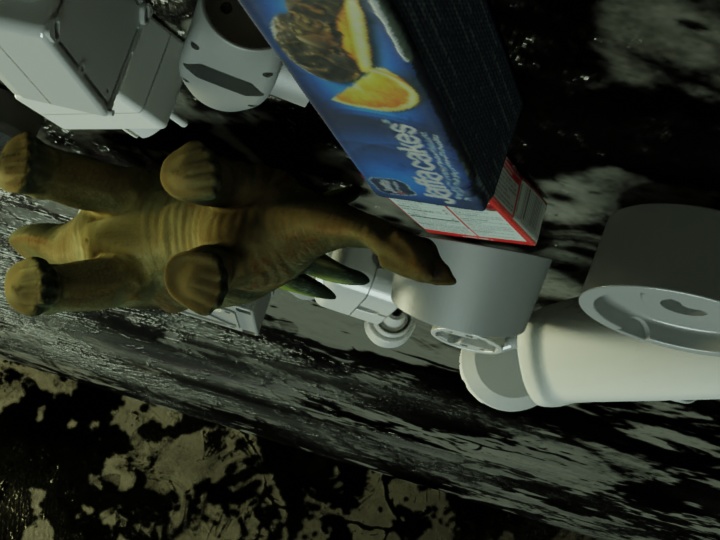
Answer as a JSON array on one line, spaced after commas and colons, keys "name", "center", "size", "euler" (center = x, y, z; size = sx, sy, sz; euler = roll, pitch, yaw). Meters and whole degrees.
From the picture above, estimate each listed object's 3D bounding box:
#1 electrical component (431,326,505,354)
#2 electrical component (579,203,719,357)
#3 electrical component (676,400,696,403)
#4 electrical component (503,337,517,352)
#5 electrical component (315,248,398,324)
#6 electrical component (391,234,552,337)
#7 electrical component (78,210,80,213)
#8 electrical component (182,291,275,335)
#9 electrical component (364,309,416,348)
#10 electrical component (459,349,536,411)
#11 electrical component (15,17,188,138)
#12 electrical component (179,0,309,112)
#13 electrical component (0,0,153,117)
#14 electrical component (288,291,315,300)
[{"name": "electrical component", "center": [0.086, 0.032, 0.809], "size": [0.055, 0.047, 0.055], "euler": [15, 165, 4]}, {"name": "electrical component", "center": [0.176, 0.001, 0.571], "size": [0.108, 0.060, 0.108], "euler": [16, 166, 4]}, {"name": "electrical component", "center": [0.239, 0.081, 0.837], "size": [0.040, 0.040, 0.046], "euler": [26, 169, -30]}, {"name": "electrical component", "center": [0.132, 0.049, 0.813], "size": [0.061, 0.035, 0.035], "euler": [-21, 148, 25]}, {"name": "electrical component", "center": [0.000, 0.000, 0.774], "size": [0.059, 0.053, 0.095], "euler": [18, 165, -6]}, {"name": "electrical component", "center": [0.069, 0.003, 0.690], "size": [0.099, 0.064, 0.099], "euler": [11, -165, -3]}, {"name": "electrical component", "center": [-0.198, -0.016, 0.873], "size": [0.076, 0.083, 0.047], "euler": [3, 160, 41]}, {"name": "electrical component", "center": [-0.134, 0.009, 0.949], "size": [0.109, 0.056, 0.108], "euler": [17, 165, 2]}, {"name": "electrical component", "center": [0.027, 0.041, 0.916], "size": [0.043, 0.043, 0.062], "euler": [17, 164, -1]}, {"name": "electrical component", "center": [0.119, 0.074, 0.864], "size": [0.080, 0.080, 0.051], "euler": [16, 171, 2]}, {"name": "electrical component", "center": [-0.124, -0.096, 0.577], "size": [0.083, 0.047, 0.076], "euler": [5, 161, 37]}, {"name": "electrical component", "center": [-0.037, -0.097, 0.483], "size": [0.079, 0.043, 0.077], "euler": [20, 165, -11]}, {"name": "electrical component", "center": [-0.143, -0.120, 0.481], "size": [0.061, 0.061, 0.096], "euler": [14, 165, 11]}, {"name": "electrical component", "center": [-0.056, -0.011, 0.816], "size": [0.043, 0.043, 0.081], "euler": [8, 163, 31]}]
